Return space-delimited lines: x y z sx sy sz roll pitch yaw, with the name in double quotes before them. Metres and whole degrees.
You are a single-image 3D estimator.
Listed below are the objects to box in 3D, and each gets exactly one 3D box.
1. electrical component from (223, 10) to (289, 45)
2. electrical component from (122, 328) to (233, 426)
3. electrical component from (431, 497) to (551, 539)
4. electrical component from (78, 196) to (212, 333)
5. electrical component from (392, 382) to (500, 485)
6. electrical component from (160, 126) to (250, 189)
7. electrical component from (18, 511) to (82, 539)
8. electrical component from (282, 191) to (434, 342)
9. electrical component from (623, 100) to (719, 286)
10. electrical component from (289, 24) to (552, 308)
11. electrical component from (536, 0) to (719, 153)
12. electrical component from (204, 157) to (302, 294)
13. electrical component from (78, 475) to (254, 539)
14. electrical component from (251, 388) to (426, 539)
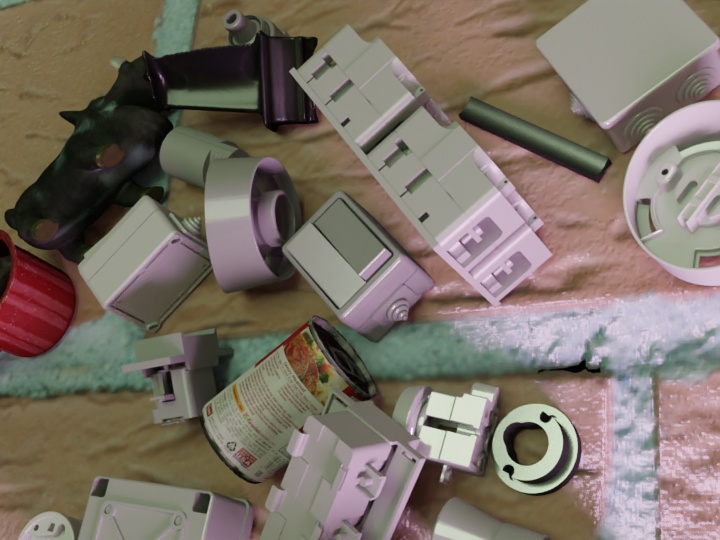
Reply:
"electrical component" -0.087 -0.186 0.868 0.048 0.062 0.048 -12 64 25
"electrical component" -0.128 0.077 0.773 0.042 0.081 0.063 -11 86 25
"electrical component" 0.079 0.165 0.635 0.065 0.044 0.044 13 76 28
"electrical component" -0.161 -0.011 0.833 0.096 0.062 0.061 -46 55 4
"electrical component" 0.052 0.099 0.676 0.055 0.048 0.066 11 75 24
"electrical component" -0.115 -0.084 0.851 0.081 0.043 0.043 22 81 34
"electrical component" -0.212 0.206 0.776 0.055 0.047 0.055 -12 64 25
"electrical component" 0.000 0.000 0.739 0.061 0.061 0.096 -45 55 5
"electrical component" 0.208 -0.042 0.638 0.099 0.064 0.099 -12 64 25
"electrical component" 0.043 -0.075 0.720 0.060 0.105 0.186 -42 55 7
"electrical component" 0.179 -0.138 0.706 0.100 0.048 0.099 -36 56 11
"electrical component" -0.083 -0.034 0.781 0.064 0.099 0.099 -7 66 20
"electrical component" -0.138 0.201 0.731 0.109 0.056 0.108 1 69 30
"electrical component" -0.019 0.146 0.657 0.079 0.063 0.121 35 112 35
